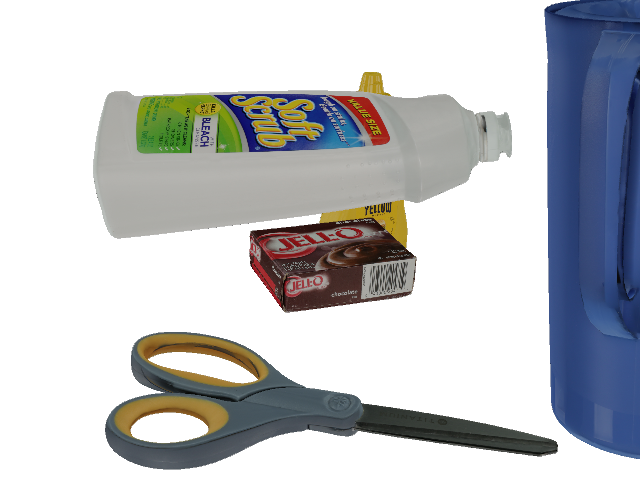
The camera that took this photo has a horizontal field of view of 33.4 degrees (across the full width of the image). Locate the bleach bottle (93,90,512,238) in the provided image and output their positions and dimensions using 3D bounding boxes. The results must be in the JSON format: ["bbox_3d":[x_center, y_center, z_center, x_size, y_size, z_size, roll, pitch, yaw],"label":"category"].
[{"bbox_3d":[-0.009,-0.058,0.668,0.251,0.068,0.102,-6,40,2],"label":"bleach bottle"}]

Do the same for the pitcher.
[{"bbox_3d":[0.178,-0.007,0.569,0.149,0.243,0.145,-5,18,-12],"label":"pitcher"}]

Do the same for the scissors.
[{"bbox_3d":[-0.007,0.085,0.469,0.202,0.016,0.096,16,33,23],"label":"scissors"}]

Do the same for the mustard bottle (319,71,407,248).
[{"bbox_3d":[0.046,-0.072,1.068,0.096,0.192,0.058,-7,18,-30],"label":"mustard bottle"}]

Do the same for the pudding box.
[{"bbox_3d":[0.008,0.017,0.860,0.113,0.039,0.090,-5,25,-20],"label":"pudding box"}]
